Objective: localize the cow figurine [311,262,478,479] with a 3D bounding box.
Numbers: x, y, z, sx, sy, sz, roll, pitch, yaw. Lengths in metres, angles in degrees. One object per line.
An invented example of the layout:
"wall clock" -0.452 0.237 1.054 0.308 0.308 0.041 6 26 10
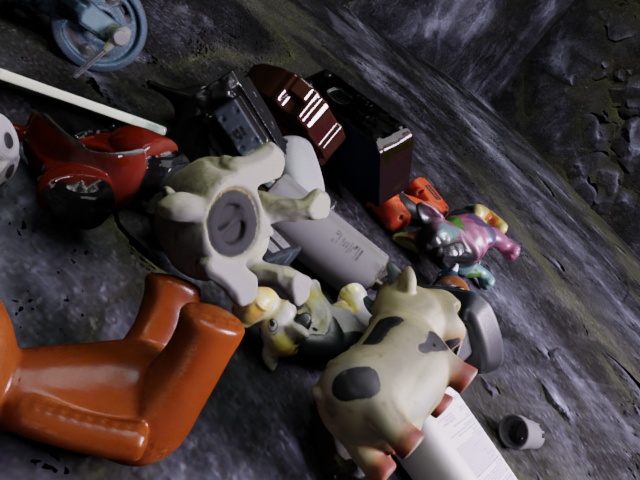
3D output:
"cow figurine" 0.067 0.100 0.475 0.127 0.085 0.195 42 43 16

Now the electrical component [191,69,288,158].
"electrical component" -0.089 -0.136 0.627 0.114 0.058 0.134 55 10 -19

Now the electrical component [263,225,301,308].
"electrical component" -0.060 0.021 0.594 0.119 0.047 0.075 47 29 17

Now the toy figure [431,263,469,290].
"toy figure" 0.185 0.085 0.780 0.154 0.064 0.057 -48 122 -67

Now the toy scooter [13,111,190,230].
"toy scooter" -0.221 -0.079 0.524 0.135 0.075 0.184 32 26 8

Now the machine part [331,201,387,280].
"machine part" 0.042 0.005 0.752 0.139 0.039 0.084 49 35 16

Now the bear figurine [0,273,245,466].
"bear figurine" -0.167 0.067 0.321 0.195 0.132 0.120 26 -3 -31

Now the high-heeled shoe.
"high-heeled shoe" -0.138 -0.116 0.684 0.145 0.086 0.249 19 36 -54

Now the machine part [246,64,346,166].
"machine part" -0.047 -0.185 0.811 0.179 0.056 0.179 35 -12 9

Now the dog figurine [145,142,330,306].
"dog figurine" -0.113 -0.017 0.460 0.191 0.121 0.172 8 -19 34

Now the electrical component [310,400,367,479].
"electrical component" 0.027 0.175 0.471 0.078 0.045 0.102 21 33 -28

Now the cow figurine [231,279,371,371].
"cow figurine" -0.008 0.094 0.533 0.167 0.068 0.098 8 47 -44

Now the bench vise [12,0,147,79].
"bench vise" -0.302 -0.287 0.664 0.241 0.129 0.223 40 2 44

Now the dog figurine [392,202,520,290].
"dog figurine" 0.225 -0.012 0.927 0.219 0.108 0.192 21 33 -26

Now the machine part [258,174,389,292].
"machine part" -0.001 -0.002 0.666 0.243 0.079 0.079 39 28 0

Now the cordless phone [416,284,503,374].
"cordless phone" 0.158 0.120 0.632 0.184 0.147 0.088 30 69 -43

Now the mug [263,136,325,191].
"mug" -0.041 -0.083 0.738 0.109 0.081 0.107 16 42 -47

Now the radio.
"radio" 0.048 -0.172 0.880 0.073 0.131 0.230 -33 58 -23

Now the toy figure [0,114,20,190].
"toy figure" -0.301 -0.057 0.386 0.089 0.082 0.180 39 30 -3
